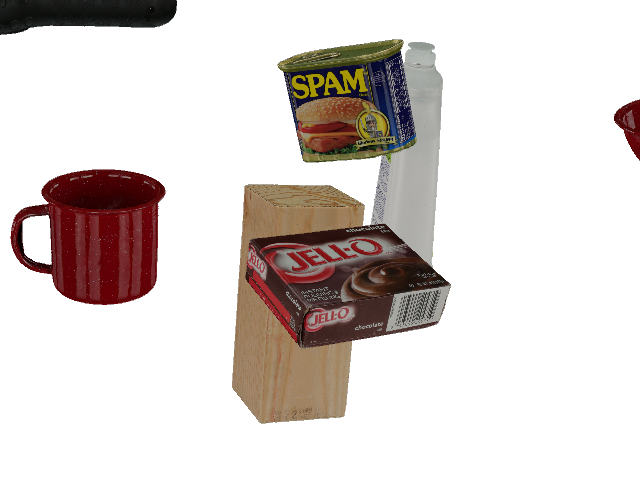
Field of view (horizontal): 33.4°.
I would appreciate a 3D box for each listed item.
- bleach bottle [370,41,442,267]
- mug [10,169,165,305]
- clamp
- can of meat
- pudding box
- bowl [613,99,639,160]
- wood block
[{"bbox_3d":[0.095,-0.082,1.134,0.068,0.251,0.102,1,26,-9],"label":"bleach bottle"},{"bbox_3d":[-0.179,-0.001,0.827,0.117,0.081,0.093,-3,24,-17],"label":"mug"},{"bbox_3d":[-0.173,-0.141,0.605,0.171,0.039,0.120,-6,23,-13],"label":"clamp"},{"bbox_3d":[0.023,-0.112,0.866,0.102,0.084,0.057,-1,21,32],"label":"can of meat"},{"bbox_3d":[0.017,0.028,0.729,0.113,0.039,0.090,-5,32,-29],"label":"pudding box"},{"bbox_3d":[0.350,-0.089,0.971,0.162,0.055,0.162,-5,22,2],"label":"bowl"},{"bbox_3d":[-0.023,0.057,1.007,0.090,0.206,0.091,-1,15,-22],"label":"wood block"}]
